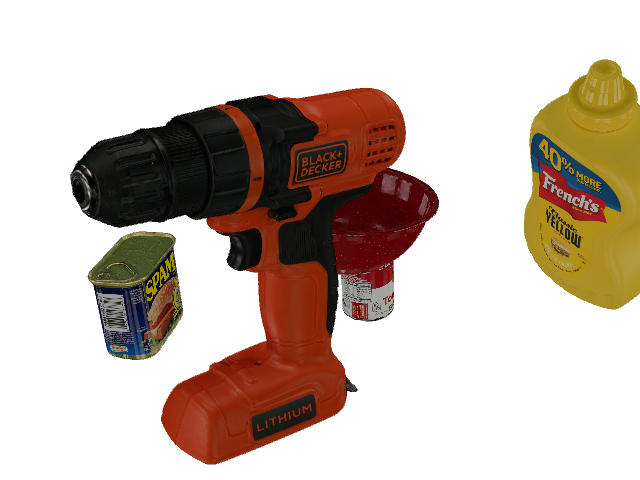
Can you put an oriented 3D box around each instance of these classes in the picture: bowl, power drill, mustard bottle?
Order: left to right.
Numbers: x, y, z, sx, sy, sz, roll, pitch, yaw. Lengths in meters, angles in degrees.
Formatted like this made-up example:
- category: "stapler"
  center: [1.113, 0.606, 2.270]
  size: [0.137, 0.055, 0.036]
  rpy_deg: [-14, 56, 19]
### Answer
- category: "power drill"
  center: [-0.040, 0.019, 0.544]
  size: [0.184, 0.188, 0.057]
  rpy_deg: [-15, 34, -35]
- category: "bowl"
  center: [0.019, -0.015, 0.912]
  size: [0.162, 0.055, 0.162]
  rpy_deg: [2, 24, -1]
- category: "mustard bottle"
  center: [0.179, -0.042, 0.699]
  size: [0.058, 0.191, 0.096]
  rpy_deg: [-32, 54, -17]

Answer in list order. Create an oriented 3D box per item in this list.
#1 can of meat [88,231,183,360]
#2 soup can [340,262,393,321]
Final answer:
- category: "can of meat"
  center: [-0.170, 0.052, 1.004]
  size: [0.057, 0.084, 0.102]
  rpy_deg: [3, 27, 15]
- category: "soup can"
  center: [0.057, 0.041, 1.322]
  size: [0.068, 0.102, 0.068]
  rpy_deg: [-3, 32, 1]
